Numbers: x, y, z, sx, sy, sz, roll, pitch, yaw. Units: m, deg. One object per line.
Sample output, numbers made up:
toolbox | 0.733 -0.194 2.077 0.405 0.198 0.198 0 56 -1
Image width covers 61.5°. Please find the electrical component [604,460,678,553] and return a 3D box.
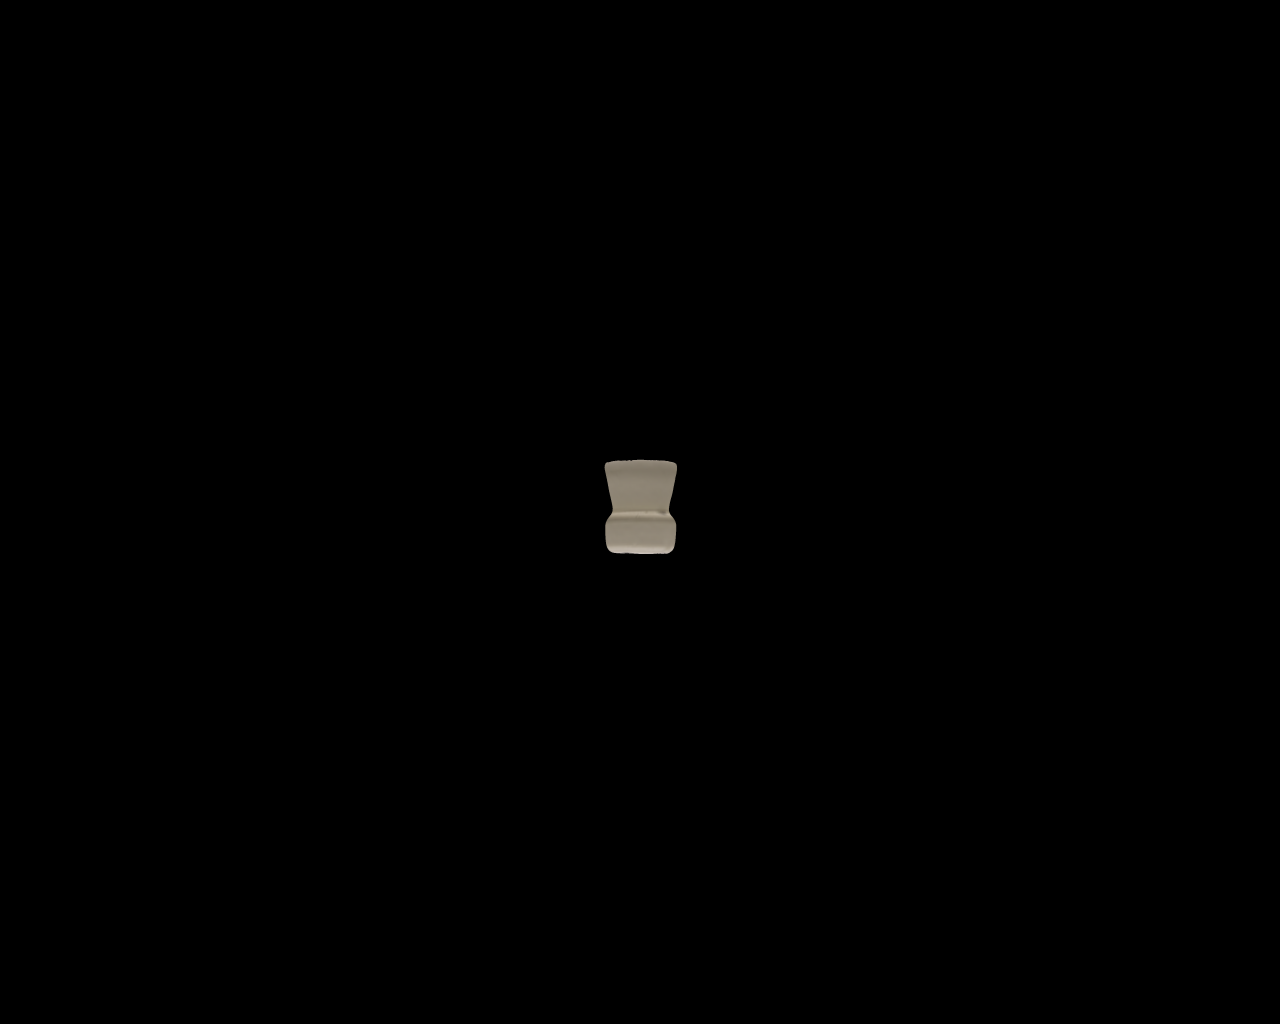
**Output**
electrical component | 0.001 -0.003 0.650 0.045 0.055 0.045 0 -2 0
